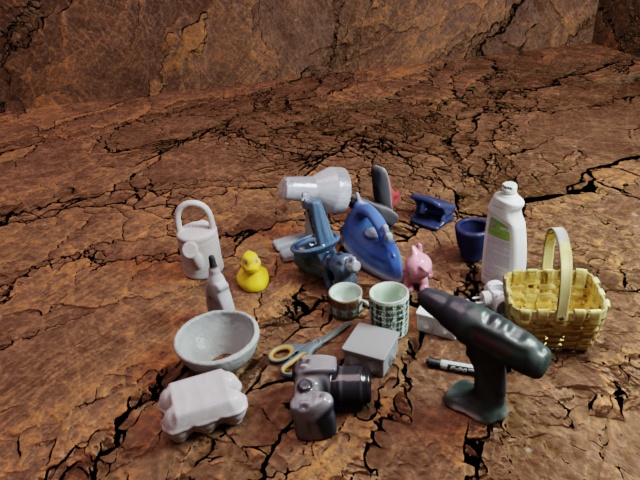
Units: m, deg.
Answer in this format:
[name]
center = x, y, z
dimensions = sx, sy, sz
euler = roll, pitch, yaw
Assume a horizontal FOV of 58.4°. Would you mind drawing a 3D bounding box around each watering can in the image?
[watering can]
center = -0.297, -0.005, 1.398
dimensions = 0.101, 0.194, 0.172
euler = -15, 32, -18

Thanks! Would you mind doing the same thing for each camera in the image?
[camera]
center = 0.021, 0.260, 0.997
dimensions = 0.136, 0.101, 0.143
euler = -2, 30, 4

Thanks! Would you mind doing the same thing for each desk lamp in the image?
[desk lamp]
center = -0.022, -0.075, 1.465
dimensions = 0.203, 0.214, 0.117
euler = -16, 32, -19

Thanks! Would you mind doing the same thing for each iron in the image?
[iron]
center = 0.138, -0.012, 1.408
dimensions = 0.119, 0.141, 0.257
euler = -14, 32, -17

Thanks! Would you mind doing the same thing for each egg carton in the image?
[egg carton]
center = -0.206, 0.289, 1.006
dimensions = 0.150, 0.069, 0.107
euler = -14, 32, -17

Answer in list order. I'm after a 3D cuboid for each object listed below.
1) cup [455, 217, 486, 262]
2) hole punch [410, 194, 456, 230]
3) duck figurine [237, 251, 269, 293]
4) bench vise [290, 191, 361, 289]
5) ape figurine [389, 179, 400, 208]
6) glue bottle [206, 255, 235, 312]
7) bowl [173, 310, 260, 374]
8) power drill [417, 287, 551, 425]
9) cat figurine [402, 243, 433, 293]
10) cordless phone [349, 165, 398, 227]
[cup]
center = 0.386, 0.002, 1.400
dimensions = 0.118, 0.095, 0.091
euler = -10, 31, -9
[hole punch]
center = 0.310, -0.093, 1.576
dimensions = 0.108, 0.091, 0.101
euler = 24, 40, 39
[duck figurine]
center = -0.164, 0.065, 1.370
dimensions = 0.077, 0.086, 0.104
euler = -10, 31, -10
[bench vise]
center = 0.018, -0.001, 1.326
dimensions = 0.206, 0.220, 0.122
euler = 14, 35, 28
[ape figurine]
center = 0.193, -0.139, 1.670
dimensions = 0.077, 0.092, 0.076
euler = 7, 32, 19
[glue bottle]
center = -0.216, 0.107, 1.217
dimensions = 0.037, 0.173, 0.077
euler = -28, 38, -35
[bowl]
center = -0.199, 0.215, 1.128
dimensions = 0.167, 0.075, 0.167
euler = -3, 30, 2
[power drill]
center = 0.263, 0.199, 0.964
dimensions = 0.228, 0.209, 0.076
euler = 18, 37, 33
[cat figurine]
center = 0.223, 0.057, 1.303
dimensions = 0.067, 0.118, 0.128
euler = 3, 31, 13
[cordless phone]
center = 0.140, -0.128, 1.565
dimensions = 0.147, 0.185, 0.094
euler = 24, 40, 39
